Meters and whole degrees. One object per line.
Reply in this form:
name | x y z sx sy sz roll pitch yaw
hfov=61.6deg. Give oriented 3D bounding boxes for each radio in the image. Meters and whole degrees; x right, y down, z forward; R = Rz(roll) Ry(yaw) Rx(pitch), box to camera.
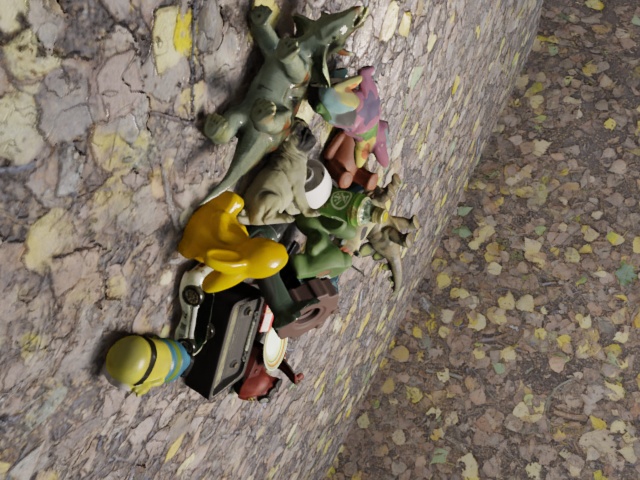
radio | -0.194 0.202 1.117 0.131 0.073 0.229 -19 131 -62

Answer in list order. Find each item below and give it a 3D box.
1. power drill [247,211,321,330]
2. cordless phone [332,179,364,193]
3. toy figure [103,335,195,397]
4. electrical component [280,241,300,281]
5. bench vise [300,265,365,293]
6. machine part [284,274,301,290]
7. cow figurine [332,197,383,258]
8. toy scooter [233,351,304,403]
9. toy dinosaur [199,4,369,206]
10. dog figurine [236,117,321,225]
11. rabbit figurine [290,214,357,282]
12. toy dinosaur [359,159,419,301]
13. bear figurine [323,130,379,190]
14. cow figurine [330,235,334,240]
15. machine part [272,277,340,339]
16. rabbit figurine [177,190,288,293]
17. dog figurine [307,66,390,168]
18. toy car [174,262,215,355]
power drill | -0.086 0.060 1.076 0.232 0.086 0.207 -35 99 -46
cordless phone | 0.019 -0.070 1.327 0.184 0.089 0.146 -60 169 26
toy figure | -0.282 0.199 0.899 0.180 0.082 0.089 14 89 -64
electrical component | -0.070 0.065 1.304 0.119 0.048 0.074 -57 158 -17
bench vise | 0.011 0.103 1.422 0.223 0.129 0.240 -45 166 -20
machine part | -0.070 0.131 1.264 0.084 0.039 0.138 -54 156 -15
cow figurine | 0.087 -0.022 1.335 0.195 0.085 0.127 -52 -167 -10
toy scooter | -0.122 0.347 1.364 0.184 0.135 0.075 -48 155 -36
toy dinosaur | -0.076 -0.228 0.888 0.404 0.131 0.192 -60 159 3
dog figurine | -0.088 -0.131 1.015 0.172 0.121 0.190 -18 106 -44
rabbit figurine | -0.003 -0.004 1.220 0.121 0.159 0.170 29 42 -63
toy dinosaur | 0.175 -0.028 1.519 0.105 0.199 0.470 -40 115 -48
bear figurine | 0.086 -0.230 1.245 0.120 0.132 0.195 2 120 -38
cow figurine | 0.056 -0.056 1.437 0.098 0.068 0.167 6 110 -28
machine part | -0.036 0.159 1.227 0.179 0.056 0.179 -25 151 -15
rabbit figurine | -0.141 0.010 0.900 0.162 0.173 0.121 -48 157 -48
dog figurine | 0.073 -0.240 1.117 0.191 0.109 0.219 -42 124 -41
toy car | -0.228 0.131 0.989 0.073 0.056 0.201 -42 151 -57
